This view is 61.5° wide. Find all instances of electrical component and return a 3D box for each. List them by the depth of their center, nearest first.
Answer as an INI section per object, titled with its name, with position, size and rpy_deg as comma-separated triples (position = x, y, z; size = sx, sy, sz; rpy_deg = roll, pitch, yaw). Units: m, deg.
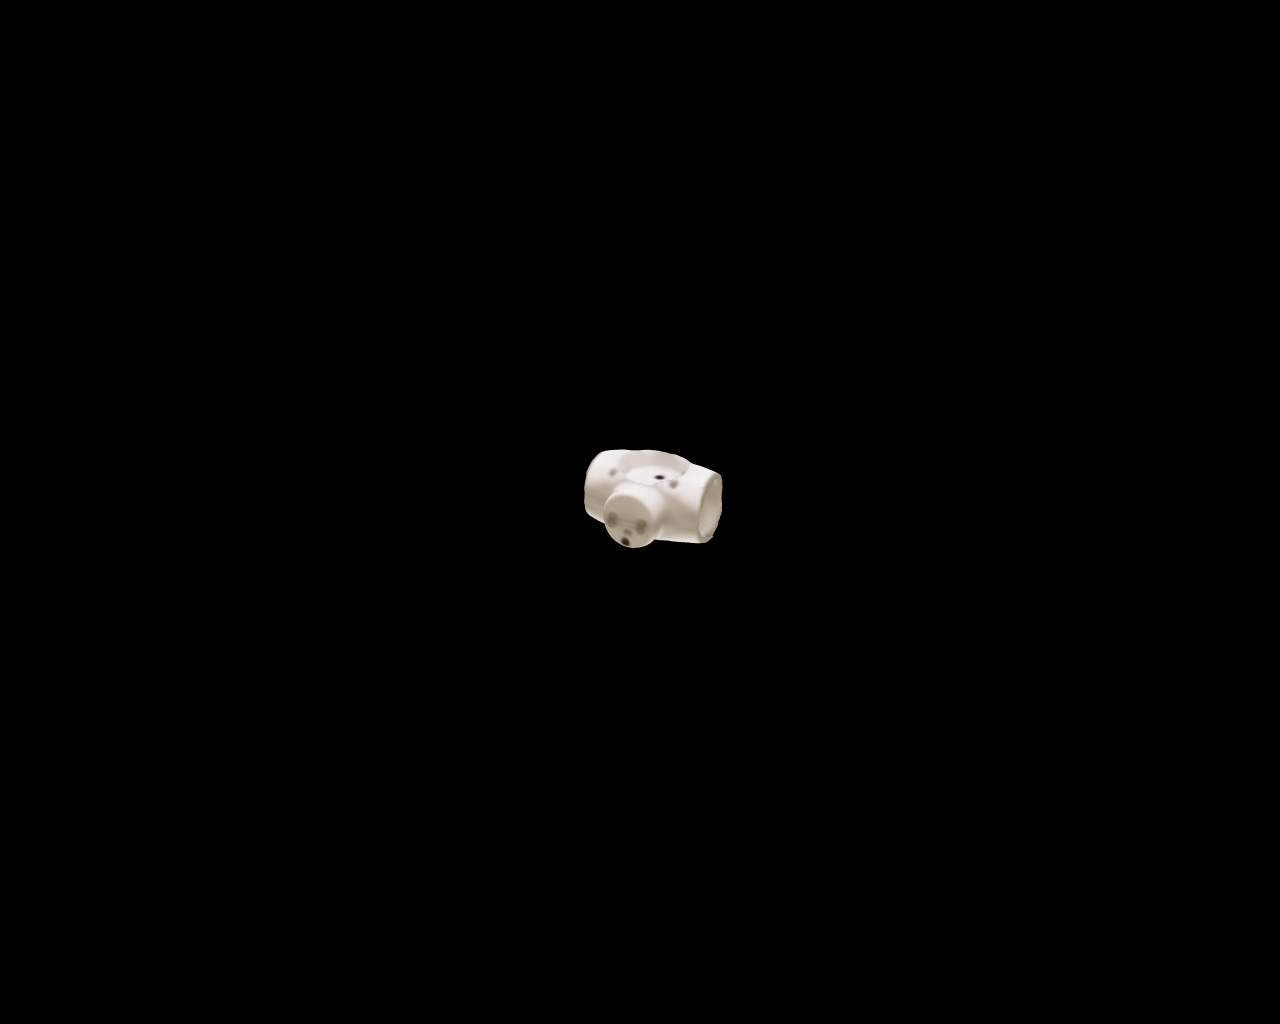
[electrical component]
position = 0.001, -0.003, 0.650
size = 0.077, 0.044, 0.079
rpy_deg = 13, 32, 22
